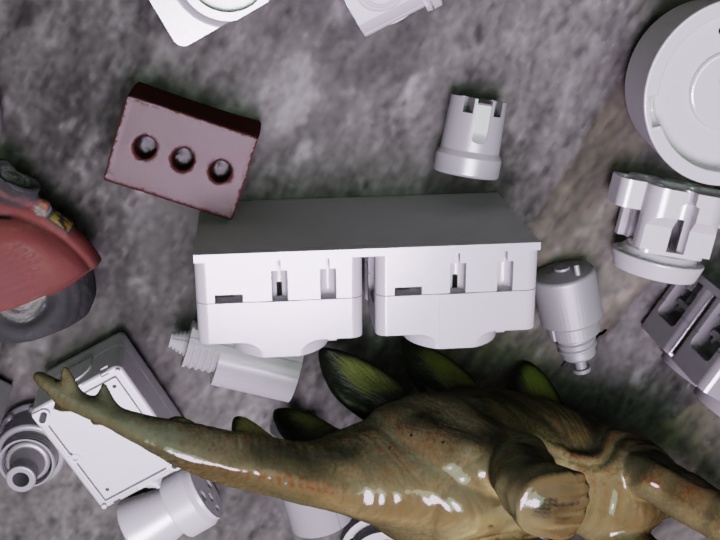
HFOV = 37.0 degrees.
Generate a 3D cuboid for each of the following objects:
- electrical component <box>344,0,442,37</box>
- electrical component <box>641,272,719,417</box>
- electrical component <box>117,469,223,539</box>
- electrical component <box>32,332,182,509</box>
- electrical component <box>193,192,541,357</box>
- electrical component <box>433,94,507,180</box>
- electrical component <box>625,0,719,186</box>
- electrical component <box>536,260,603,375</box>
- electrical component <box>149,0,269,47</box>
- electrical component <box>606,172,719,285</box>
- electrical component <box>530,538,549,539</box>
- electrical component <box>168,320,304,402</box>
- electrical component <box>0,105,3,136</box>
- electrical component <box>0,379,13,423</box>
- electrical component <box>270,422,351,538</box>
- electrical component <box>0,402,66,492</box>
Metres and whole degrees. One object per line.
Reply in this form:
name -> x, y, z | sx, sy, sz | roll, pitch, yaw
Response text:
electrical component -> 0.009, -0.172, 0.587 | 0.051, 0.080, 0.080 | -25, 110, 9
electrical component -> 0.281, 0.079, 0.688 | 0.186, 0.105, 0.060 | 29, 103, -15
electrical component -> -0.124, 0.157, 0.703 | 0.055, 0.045, 0.045 | -31, 109, 4
electrical component -> -0.151, 0.096, 0.674 | 0.062, 0.061, 0.096 | -28, 114, 3
electrical component -> 0.000, 0.000, 0.631 | 0.186, 0.105, 0.060 | -2, 109, -5
electrical component -> 0.067, -0.080, 0.646 | 0.040, 0.040, 0.046 | 7, 101, -9
electrical component -> 0.211, -0.110, 0.640 | 0.108, 0.060, 0.108 | -2, 109, -5
electrical component -> 0.136, 0.030, 0.690 | 0.040, 0.040, 0.078 | -15, 110, -1
electrical component -> -0.096, -0.208, 0.572 | 0.089, 0.061, 0.150 | -29, 109, 4
electrical component -> 0.190, -0.025, 0.669 | 0.078, 0.058, 0.057 | 9, 105, -9
electrical component -> 0.099, 0.203, 0.713 | 0.100, 0.099, 0.048 | 26, 101, -25
electrical component -> -0.079, 0.053, 0.673 | 0.081, 0.043, 0.043 | 14, 107, -11
electrical component -> -0.238, -0.087, 0.608 | 0.062, 0.048, 0.048 | -13, 110, 6
electrical component -> -0.256, 0.105, 0.635 | 0.057, 0.113, 0.078 | 31, 103, -18
electrical component -> -0.035, 0.129, 0.703 | 0.043, 0.043, 0.081 | -15, 109, -1
electrical component -> -0.206, 0.115, 0.670 | 0.048, 0.062, 0.048 | -2, 109, -5
